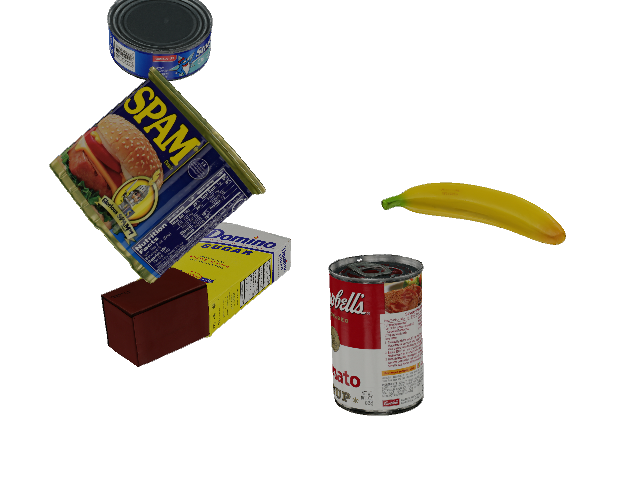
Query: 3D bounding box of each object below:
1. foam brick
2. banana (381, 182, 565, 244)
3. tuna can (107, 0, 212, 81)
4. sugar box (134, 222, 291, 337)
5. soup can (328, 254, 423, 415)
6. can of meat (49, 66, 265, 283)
[{"bbox_3d":[-0.142,0.064,0.926,0.078,0.051,0.053,-22,31,-35],"label":"foam brick"},{"bbox_3d":[0.167,-0.030,1.127,0.198,0.037,0.069,10,39,25],"label":"banana"},{"bbox_3d":[-0.133,-0.170,0.886,0.086,0.086,0.034,0,-42,-9],"label":"tuna can"},{"bbox_3d":[-0.111,0.037,1.128,0.093,0.048,0.176,14,31,22],"label":"sugar box"},{"bbox_3d":[0.041,0.067,0.773,0.068,0.102,0.068,-2,14,0],"label":"soup can"},{"bbox_3d":[-0.095,-0.037,0.606,0.102,0.084,0.057,46,-3,38],"label":"can of meat"}]
